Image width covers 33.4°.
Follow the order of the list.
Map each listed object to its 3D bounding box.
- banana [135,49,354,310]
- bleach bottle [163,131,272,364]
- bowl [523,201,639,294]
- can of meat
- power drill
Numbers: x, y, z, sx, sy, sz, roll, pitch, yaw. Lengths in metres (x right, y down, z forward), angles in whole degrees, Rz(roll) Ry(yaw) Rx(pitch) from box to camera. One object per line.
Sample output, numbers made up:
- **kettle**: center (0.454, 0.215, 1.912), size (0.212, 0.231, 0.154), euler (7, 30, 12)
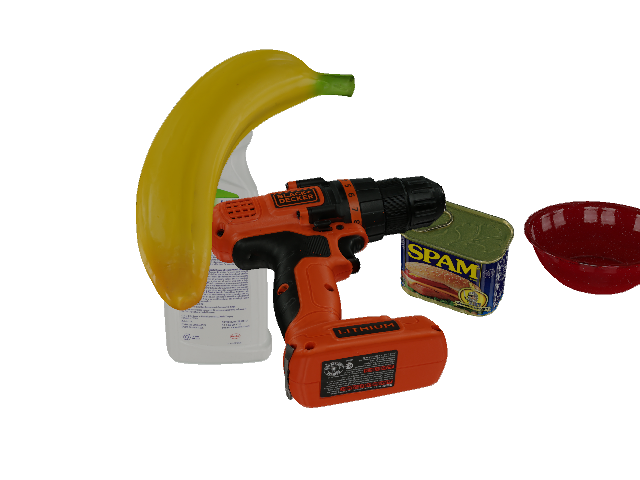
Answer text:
- **banana**: center (-0.048, -0.046, 0.528), size (0.070, 0.037, 0.197), euler (18, 46, 15)
- **bleach bottle**: center (-0.090, -0.013, 0.956), size (0.102, 0.251, 0.068), euler (-1, 22, -11)
- **bowl**: center (0.302, 0.013, 1.162), size (0.162, 0.055, 0.162), euler (-1, 27, 1)
- **can of meat**: center (0.122, 0.017, 0.983), size (0.102, 0.084, 0.057), euler (19, 51, 20)
- **power drill**: center (0.024, 0.025, 0.752), size (0.184, 0.057, 0.188), euler (-10, 40, -11)
